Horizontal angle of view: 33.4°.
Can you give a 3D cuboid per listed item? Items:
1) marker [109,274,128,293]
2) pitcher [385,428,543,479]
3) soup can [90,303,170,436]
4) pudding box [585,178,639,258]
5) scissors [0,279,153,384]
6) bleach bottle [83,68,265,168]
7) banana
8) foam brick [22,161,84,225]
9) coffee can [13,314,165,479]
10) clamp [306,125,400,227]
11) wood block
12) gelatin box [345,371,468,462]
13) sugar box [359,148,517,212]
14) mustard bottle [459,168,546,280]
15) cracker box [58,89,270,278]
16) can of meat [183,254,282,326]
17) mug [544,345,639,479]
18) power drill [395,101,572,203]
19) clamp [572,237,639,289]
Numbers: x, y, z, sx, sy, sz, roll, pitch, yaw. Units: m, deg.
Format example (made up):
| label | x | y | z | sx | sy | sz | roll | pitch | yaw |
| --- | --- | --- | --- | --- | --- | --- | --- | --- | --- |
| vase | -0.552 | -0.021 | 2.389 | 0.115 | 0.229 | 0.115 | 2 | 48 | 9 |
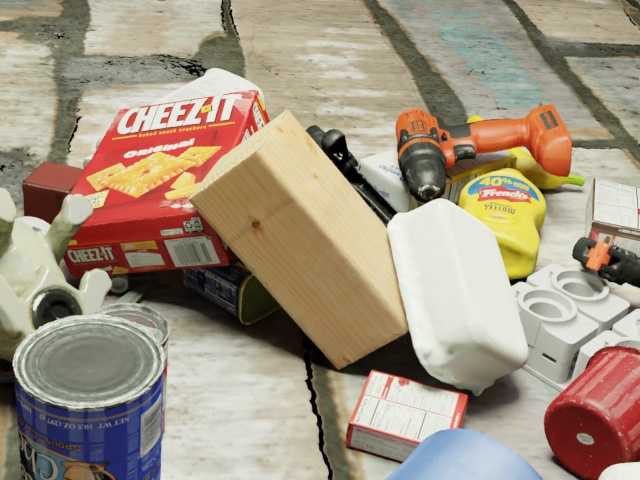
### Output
| label | x | y | z | sx | sy | sz | roll | pitch | yaw |
| --- | --- | --- | --- | --- | --- | --- | --- | --- | --- |
| marker | -0.205 | 0.011 | 1.076 | 0.020 | 0.020 | 0.121 | -1 | 33 | -12 |
| pitcher | 0.050 | 0.234 | 0.660 | 0.242 | 0.149 | 0.145 | -31 | 76 | -40 |
| soup can | -0.154 | 0.110 | 0.846 | 0.068 | 0.102 | 0.068 | 4 | 32 | -3 |
| pudding box | 0.350 | -0.024 | 1.216 | 0.090 | 0.039 | 0.113 | 12 | 30 | 10 |
| scissors | -0.227 | 0.082 | 0.962 | 0.096 | 0.016 | 0.201 | 10 | 32 | 6 |
| bleach bottle | -0.182 | -0.130 | 1.270 | 0.103 | 0.068 | 0.250 | 26 | 39 | 30 |
| banana | 0.236 | -0.108 | 1.336 | 0.069 | 0.037 | 0.198 | 3 | 28 | -43 |
| foam brick | -0.265 | -0.031 | 1.079 | 0.053 | 0.078 | 0.051 | 11 | 30 | 6 |
| coffee can | -0.163 | 0.139 | 0.763 | 0.102 | 0.140 | 0.103 | 5 | 32 | -3 |
| clamp | 0.020 | -0.086 | 1.182 | 0.036 | 0.164 | 0.210 | -40 | 35 | -3 |
| wood block | -0.006 | 0.001 | 0.951 | 0.206 | 0.091 | 0.090 | 50 | 31 | -14 |
| gelatin box | 0.073 | 0.151 | 0.892 | 0.089 | 0.030 | 0.073 | 13 | 34 | 11 |
| sugar box | 0.139 | -0.081 | 1.263 | 0.175 | 0.048 | 0.093 | -21 | 41 | -31 |
| mustard bottle | 0.199 | -0.029 | 1.177 | 0.096 | 0.058 | 0.191 | 10 | 31 | 12 |
| cracker box | -0.150 | -0.060 | 1.056 | 0.164 | 0.072 | 0.213 | -5 | 38 | 17 |
| can of meat | -0.071 | 0.029 | 1.038 | 0.084 | 0.057 | 0.101 | 26 | 36 | 33 |
| mug | 0.245 | 0.155 | 0.875 | 0.081 | 0.093 | 0.117 | -31 | 83 | -38 |
| power drill | 0.179 | -0.099 | 1.184 | 0.187 | 0.057 | 0.184 | -3 | 32 | 0 |
| clamp | 0.292 | 0.023 | 1.076 | 0.120 | 0.039 | 0.171 | 20 | -1 | 38 |
